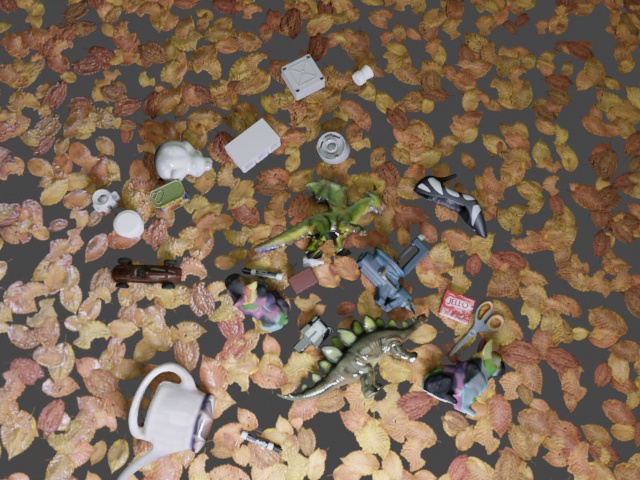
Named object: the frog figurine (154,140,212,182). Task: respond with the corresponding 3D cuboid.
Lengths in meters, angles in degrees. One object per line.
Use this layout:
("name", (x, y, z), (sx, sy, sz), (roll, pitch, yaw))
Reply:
("frog figurine", (-0.416, -0.235, 1.566), (0.159, 0.120, 0.140), (9, 57, 13))

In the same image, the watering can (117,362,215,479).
("watering can", (-0.410, 0.512, 1.380), (0.224, 0.103, 0.352), (14, 76, 2))

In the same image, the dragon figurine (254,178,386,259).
("dragon figurine", (0.005, -0.078, 1.546), (0.410, 0.119, 0.248), (-2, 54, -6))
